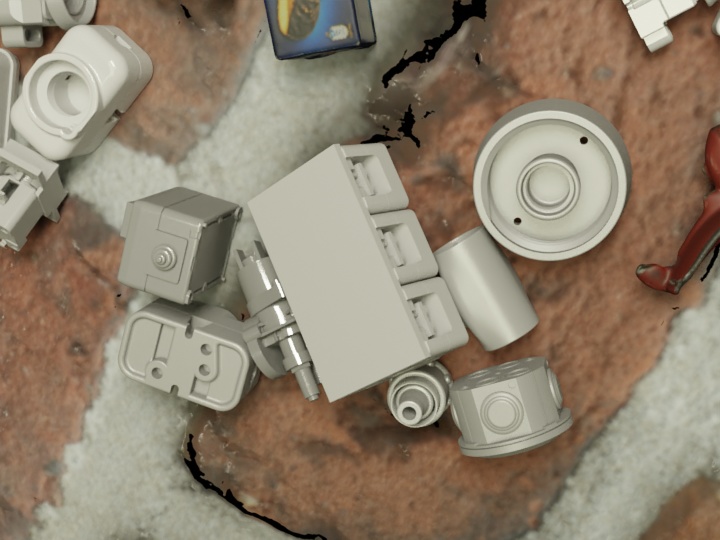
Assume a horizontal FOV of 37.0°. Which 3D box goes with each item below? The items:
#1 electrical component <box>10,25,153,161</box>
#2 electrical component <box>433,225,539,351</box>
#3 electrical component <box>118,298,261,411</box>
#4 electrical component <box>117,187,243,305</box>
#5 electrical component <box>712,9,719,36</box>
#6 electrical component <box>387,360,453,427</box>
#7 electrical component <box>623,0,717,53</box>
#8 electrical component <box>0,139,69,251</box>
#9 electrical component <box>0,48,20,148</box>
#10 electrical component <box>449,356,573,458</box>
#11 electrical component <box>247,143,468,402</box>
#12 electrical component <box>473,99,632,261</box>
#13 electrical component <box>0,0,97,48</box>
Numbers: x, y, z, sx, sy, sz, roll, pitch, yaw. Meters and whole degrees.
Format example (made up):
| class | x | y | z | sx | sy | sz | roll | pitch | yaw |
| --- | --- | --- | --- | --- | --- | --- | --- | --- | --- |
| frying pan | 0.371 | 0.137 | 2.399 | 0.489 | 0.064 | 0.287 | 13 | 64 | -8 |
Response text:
| class | x | y | z | sx | sy | sz | roll | pitch | yaw |
| --- | --- | --- | --- | --- | --- | --- | --- | --- | --- |
| electrical component | -0.201 | -0.126 | 0.768 | 0.054 | 0.059 | 0.095 | 43 | 107 | 1 |
| electrical component | 0.071 | 0.021 | 0.750 | 0.079 | 0.043 | 0.077 | -30 | 94 | 16 |
| electrical component | -0.120 | 0.059 | 0.791 | 0.095 | 0.059 | 0.053 | 19 | 105 | 8 |
| electrical component | -0.132 | -0.019 | 0.757 | 0.061 | 0.096 | 0.061 | 18 | 105 | 9 |
| electrical component | 0.288 | -0.175 | 0.653 | 0.109 | 0.056 | 0.108 | 23 | 106 | 6 |
| electrical component | 0.040 | 0.091 | 0.762 | 0.048 | 0.062 | 0.048 | 3 | 103 | 12 |
| electrical component | 0.195 | -0.180 | 0.679 | 0.055 | 0.048 | 0.066 | -26 | 96 | 24 |
| electrical component | -0.251 | -0.052 | 0.783 | 0.042 | 0.081 | 0.063 | 29 | 69 | 6 |
| electrical component | -0.301 | -0.111 | 0.794 | 0.078 | 0.057 | 0.113 | 12 | 104 | 9 |
| electrical component | 0.102 | 0.095 | 0.742 | 0.080 | 0.080 | 0.051 | -16 | 93 | 15 |
| electrical component | 0.000 | 0.000 | 0.729 | 0.089 | 0.062 | 0.150 | -29 | 80 | 37 |
| electrical component | 0.126 | -0.057 | 0.712 | 0.108 | 0.060 | 0.108 | 3 | 103 | 12 |
| electrical component | -0.224 | -0.197 | 0.759 | 0.057 | 0.058 | 0.078 | 1 | 102 | 15 |
